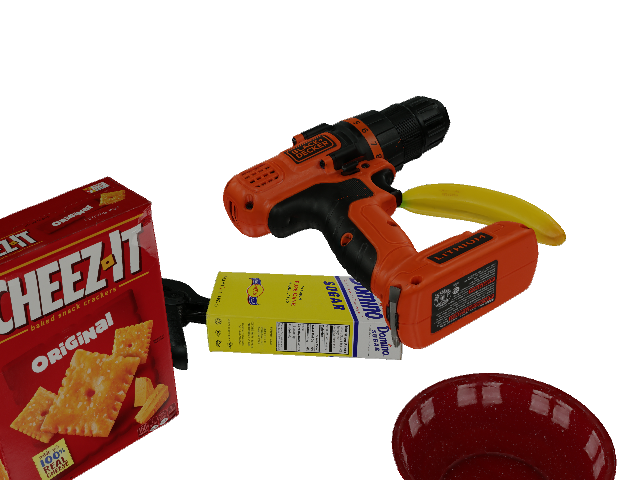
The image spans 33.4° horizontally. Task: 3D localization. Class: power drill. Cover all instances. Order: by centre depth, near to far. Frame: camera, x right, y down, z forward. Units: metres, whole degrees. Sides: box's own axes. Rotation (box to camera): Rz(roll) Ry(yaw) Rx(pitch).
[{"bbox_3d":[0.054,-0.021,0.709,0.184,0.057,0.188,-28,44,-22],"label":"power drill"}]

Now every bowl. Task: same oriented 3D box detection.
[{"bbox_3d":[0.133,0.170,0.791,0.162,0.055,0.162,-1,34,0],"label":"bowl"}]

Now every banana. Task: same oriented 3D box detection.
[{"bbox_3d":[0.167,-0.029,1.126,0.198,0.037,0.069,10,39,25],"label":"banana"}]

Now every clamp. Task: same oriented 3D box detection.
[{"bbox_3d":[-0.157,0.077,1.119,0.210,0.036,0.164,17,21,30],"label":"clamp"}]

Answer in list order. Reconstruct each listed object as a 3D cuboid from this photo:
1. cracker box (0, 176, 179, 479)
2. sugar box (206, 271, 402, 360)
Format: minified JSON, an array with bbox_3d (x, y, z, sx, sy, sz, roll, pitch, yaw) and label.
[{"bbox_3d":[-0.201,0.080,0.837,0.163,0.214,0.072,-27,38,-36],"label":"cracker box"},{"bbox_3d":[-0.013,0.067,0.985,0.176,0.048,0.093,0,25,2],"label":"sugar box"}]
